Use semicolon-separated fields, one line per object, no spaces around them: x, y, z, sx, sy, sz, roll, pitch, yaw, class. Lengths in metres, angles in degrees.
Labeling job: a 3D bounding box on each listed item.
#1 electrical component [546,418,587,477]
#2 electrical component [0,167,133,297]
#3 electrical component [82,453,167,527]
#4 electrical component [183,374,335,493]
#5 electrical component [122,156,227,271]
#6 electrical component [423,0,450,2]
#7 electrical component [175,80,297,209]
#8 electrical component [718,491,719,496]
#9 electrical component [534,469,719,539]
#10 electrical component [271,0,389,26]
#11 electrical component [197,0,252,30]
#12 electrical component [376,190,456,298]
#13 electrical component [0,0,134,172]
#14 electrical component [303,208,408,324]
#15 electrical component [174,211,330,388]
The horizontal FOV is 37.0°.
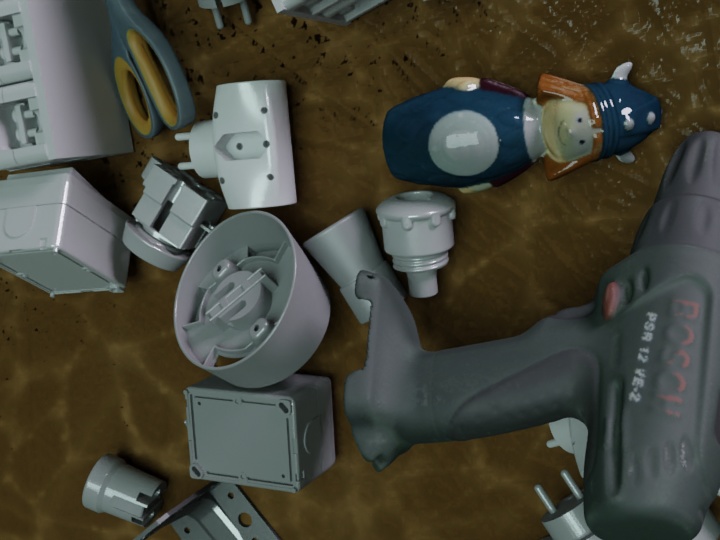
0.135;0.084;0.617;0.079;0.043;0.077;-28;49;50;electrical component
-0.194;-0.022;0.710;0.062;0.096;0.061;-4;69;20;electrical component
-0.163;0.154;0.748;0.046;0.040;0.040;20;105;10;electrical component
-0.068;0.100;0.696;0.096;0.061;0.061;2;101;26;electrical component
-0.123;-0.033;0.701;0.066;0.048;0.055;35;101;12;electrical component
0.053;-0.220;0.596;0.063;0.078;0.121;-14;94;-1;electrical component
-0.081;-0.077;0.679;0.079;0.043;0.077;-2;97;21;electrical component
0.202;0.078;0.600;0.076;0.047;0.083;16;104;28;electrical component
0.132;0.153;0.633;0.138;0.052;0.073;-35;86;21;electrical component
-0.039;-0.239;0.605;0.060;0.105;0.186;-25;90;21;electrical component
-0.087;-0.185;0.661;0.066;0.047;0.076;-6;122;12;electrical component
0.036;-0.015;0.647;0.048;0.048;0.062;0;108;20;electrical component
-0.208;-0.143;0.689;0.062;0.089;0.150;-7;96;21;electrical component
0.000;0.000;0.664;0.044;0.044;0.065;-31;92;21;electrical component
-0.069;0.021;0.662;0.099;0.064;0.099;-14;55;22;electrical component
